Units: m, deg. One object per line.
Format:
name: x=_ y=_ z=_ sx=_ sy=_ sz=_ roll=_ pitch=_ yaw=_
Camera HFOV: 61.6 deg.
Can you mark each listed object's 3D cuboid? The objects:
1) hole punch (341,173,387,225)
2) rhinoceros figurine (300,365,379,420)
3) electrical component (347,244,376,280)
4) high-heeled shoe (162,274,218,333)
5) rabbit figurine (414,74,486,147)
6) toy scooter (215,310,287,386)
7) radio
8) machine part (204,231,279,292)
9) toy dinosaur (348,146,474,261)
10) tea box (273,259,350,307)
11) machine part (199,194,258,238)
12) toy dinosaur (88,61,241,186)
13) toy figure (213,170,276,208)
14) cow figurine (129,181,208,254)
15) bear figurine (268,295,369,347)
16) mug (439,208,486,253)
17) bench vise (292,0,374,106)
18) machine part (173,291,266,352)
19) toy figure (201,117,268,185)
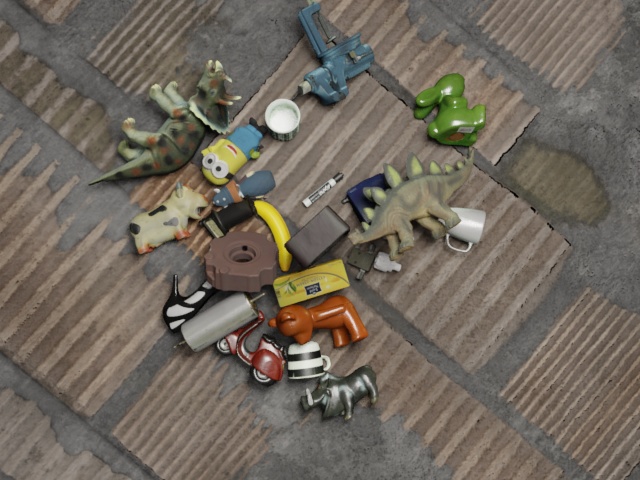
hole punch: x=0.133 y=-0.094 z=1.285 sx=0.142 sy=0.092 sz=0.115 roll=-28 pitch=85 yaw=1
rhinoceros figurine: x=0.049 y=0.362 z=1.270 sx=0.190 sy=0.073 sz=0.112 roll=-23 pitch=90 yaw=-3
electrical component: x=0.098 y=0.047 z=1.302 sx=0.063 sy=0.021 sz=0.094 roll=22 pitch=88 yaw=17
high-heeled shoe: x=-0.248 y=0.146 z=1.270 sx=0.249 sy=0.086 sz=0.145 roll=-2 pitch=95 yaw=-1
rabbit figurine: x=0.309 y=-0.320 z=1.302 sx=0.159 sy=0.121 sz=0.170 roll=-4 pitch=70 yaw=5
toy scooter: x=-0.145 y=0.247 z=1.269 sx=0.184 sy=0.075 sz=0.135 roll=36 pitch=88 yaw=4
radio: x=-0.002 y=-0.004 z=1.206 sx=0.131 sy=0.229 sz=0.073 roll=-43 pitch=86 yaw=1
machine part: x=-0.176 y=0.045 z=1.224 sx=0.179 sy=0.179 sz=0.056 roll=4 pitch=127 yaw=-2
toy dinosaur: x=0.225 y=-0.094 z=1.200 sx=0.471 sy=0.105 sz=0.198 roll=-24 pitch=80 yaw=-34
tea box: x=-0.023 y=0.099 z=1.266 sx=0.170 sy=0.098 sz=0.068 roll=-16 pitch=89 yaw=-4
machine part: x=-0.211 y=-0.050 z=1.276 sx=0.139 sy=0.039 sz=0.084 roll=-30 pitch=114 yaw=12
toy dinosaur: x=-0.348 y=-0.239 z=1.264 sx=0.192 sy=0.131 sz=0.404 roll=37 pitch=93 yaw=0
toy figure: x=-0.183 y=-0.120 z=1.289 sx=0.154 sy=0.058 sz=0.064 roll=-20 pitch=83 yaw=2
cow figurine: x=-0.356 y=-0.057 z=1.271 sx=0.195 sy=0.085 sz=0.127 roll=-23 pitch=95 yaw=-2
bear figurine: x=-0.008 y=0.197 z=1.225 sx=0.196 sy=0.120 sz=0.132 roll=-14 pitch=78 yaw=-35
mug: x=0.333 y=-0.029 z=1.296 sx=0.107 sy=0.081 sz=0.109 roll=16 pitch=93 yaw=10
bench vise: x=0.010 y=-0.449 z=1.266 sx=0.224 sy=0.129 sz=0.240 roll=-31 pitch=107 yaw=-10
machine part: x=-0.229 y=0.184 z=1.236 sx=0.243 sy=0.079 sz=0.079 roll=-32 pitch=89 yaw=-1
toy figure: x=-0.202 y=-0.206 z=1.281 sx=0.082 sy=0.089 sz=0.180 roll=36 pitch=76 yaw=28
